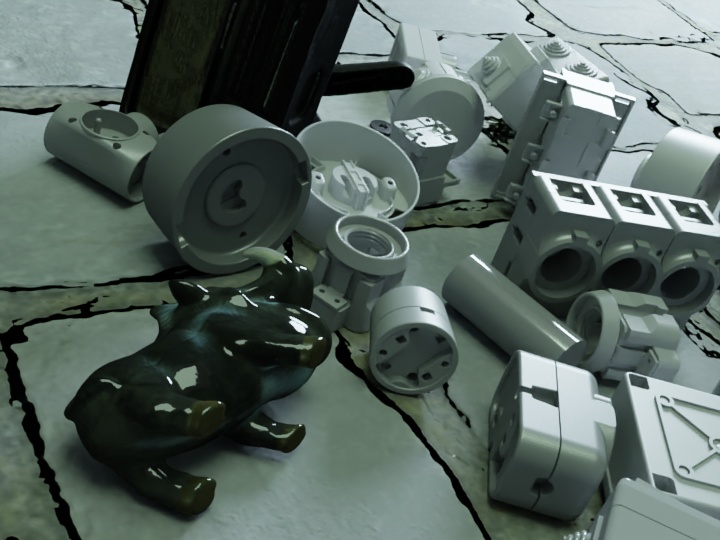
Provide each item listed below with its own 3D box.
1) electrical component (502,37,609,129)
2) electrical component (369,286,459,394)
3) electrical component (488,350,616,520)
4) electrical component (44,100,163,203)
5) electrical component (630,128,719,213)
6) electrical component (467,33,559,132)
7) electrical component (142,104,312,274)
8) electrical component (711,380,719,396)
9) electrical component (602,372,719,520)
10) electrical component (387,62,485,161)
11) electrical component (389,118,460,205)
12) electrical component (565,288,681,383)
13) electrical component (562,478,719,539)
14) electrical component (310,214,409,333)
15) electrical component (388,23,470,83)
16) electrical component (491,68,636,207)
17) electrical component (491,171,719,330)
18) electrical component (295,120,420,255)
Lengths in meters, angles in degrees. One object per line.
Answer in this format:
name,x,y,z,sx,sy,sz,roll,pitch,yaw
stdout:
electrical component,0.185,-0.162,1.018,0.048,0.099,0.099,-18,46,-24
electrical component,0.032,0.043,0.680,0.055,0.055,0.047,13,30,-11
electrical component,0.113,0.098,0.640,0.059,0.053,0.095,17,33,-4
electrical component,-0.172,-0.091,0.777,0.077,0.044,0.079,30,34,16
electrical component,0.267,-0.070,0.921,0.060,0.108,0.108,29,34,26
electrical component,0.141,-0.157,0.921,0.096,0.061,0.061,40,18,-33
electrical component,-0.093,-0.058,0.717,0.108,0.108,0.060,-12,38,-39
electrical component,0.287,0.100,0.731,0.089,0.050,0.056,29,34,14
electrical component,0.205,0.125,0.646,0.109,0.056,0.108,15,33,-6
electrical component,0.064,-0.138,0.936,0.080,0.080,0.051,8,29,-17
electrical component,0.044,-0.087,0.865,0.081,0.063,0.042,-15,48,-42
electrical component,0.180,0.045,0.749,0.057,0.058,0.078,11,34,-18
electrical component,0.153,0.155,0.565,0.096,0.061,0.061,24,41,7
electrical component,0.000,0.000,0.722,0.058,0.057,0.078,33,35,20
electrical component,0.071,-0.197,1.054,0.076,0.047,0.083,13,33,-11
electrical component,0.166,-0.093,0.885,0.079,0.121,0.063,15,36,-6
electrical component,0.188,-0.010,0.803,0.150,0.089,0.061,8,35,-18
electrical component,-0.007,-0.058,0.796,0.099,0.064,0.099,13,33,-9
